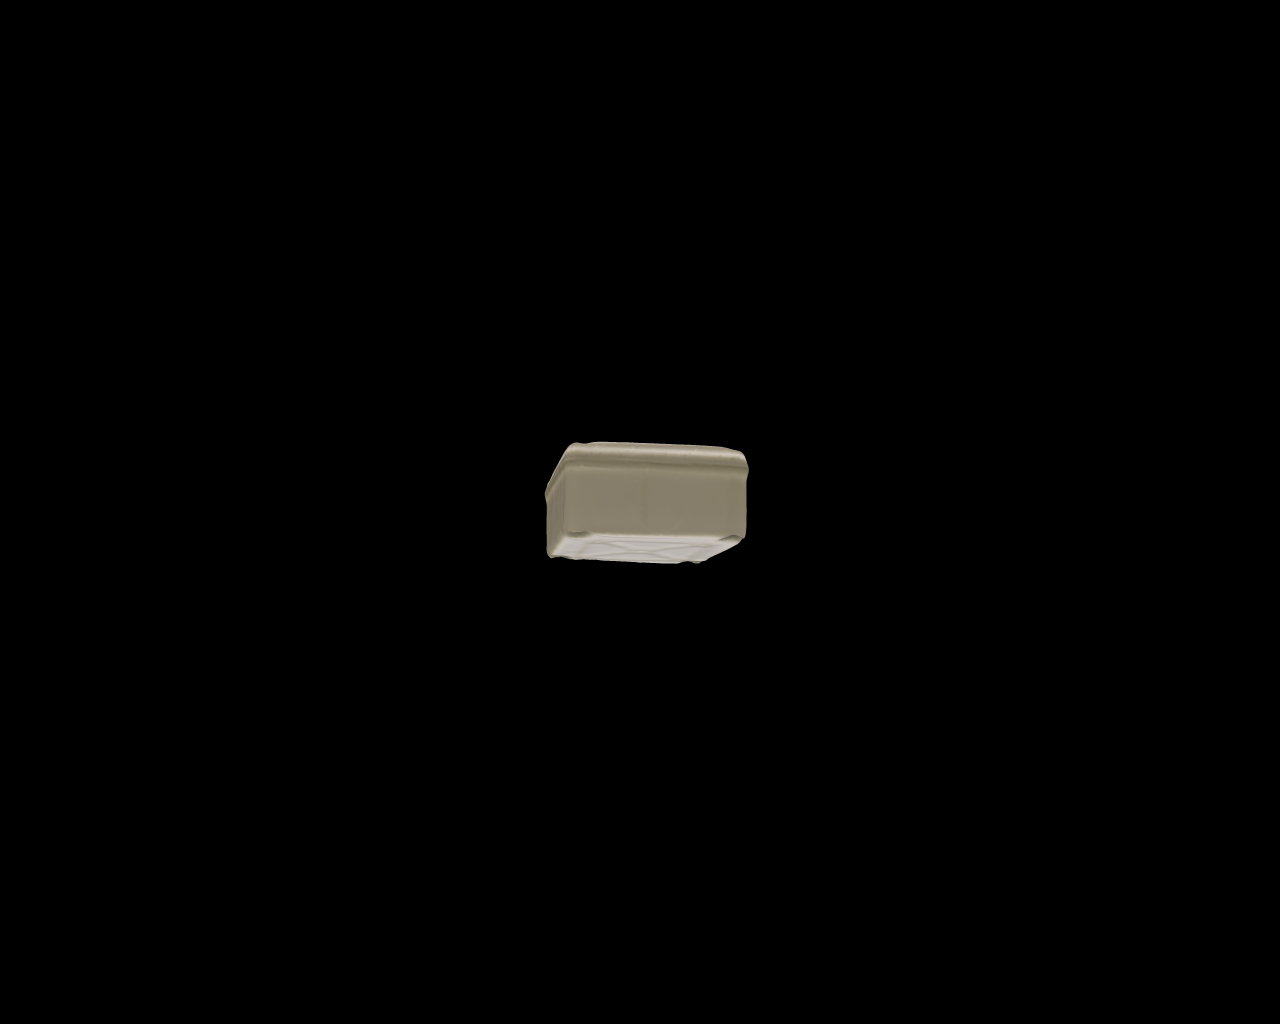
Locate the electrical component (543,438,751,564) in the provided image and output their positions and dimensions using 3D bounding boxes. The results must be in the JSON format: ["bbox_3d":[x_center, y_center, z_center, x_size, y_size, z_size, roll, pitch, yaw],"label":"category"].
[{"bbox_3d":[0.001,-0.003,0.650,0.109,0.056,0.108,2,-11,-12],"label":"electrical component"}]
